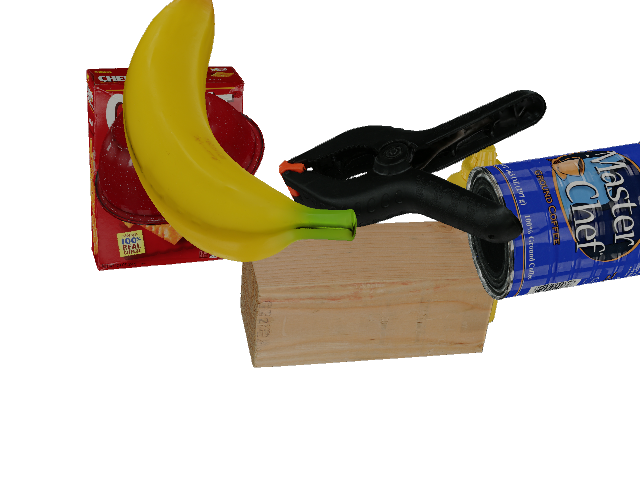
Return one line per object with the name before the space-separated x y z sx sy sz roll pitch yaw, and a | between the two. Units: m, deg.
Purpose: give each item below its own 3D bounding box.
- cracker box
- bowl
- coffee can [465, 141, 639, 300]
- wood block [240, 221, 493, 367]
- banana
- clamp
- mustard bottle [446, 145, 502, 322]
cracker box | -0.171 -0.079 1.180 0.164 0.214 0.072 -4 25 -18
bowl | -0.135 -0.088 0.953 0.162 0.162 0.055 0 -44 18
coffee can | 0.192 -0.016 0.810 0.140 0.103 0.103 -9 1 -8
wood block | 0.038 0.046 0.940 0.206 0.090 0.091 -3 35 -12
banana | -0.053 -0.050 0.472 0.069 0.037 0.198 -14 46 -18
clamp | 0.054 -0.036 0.656 0.172 0.039 0.120 -12 36 21
mustard bottle | 0.154 -0.013 1.082 0.058 0.192 0.096 -8 37 -14
